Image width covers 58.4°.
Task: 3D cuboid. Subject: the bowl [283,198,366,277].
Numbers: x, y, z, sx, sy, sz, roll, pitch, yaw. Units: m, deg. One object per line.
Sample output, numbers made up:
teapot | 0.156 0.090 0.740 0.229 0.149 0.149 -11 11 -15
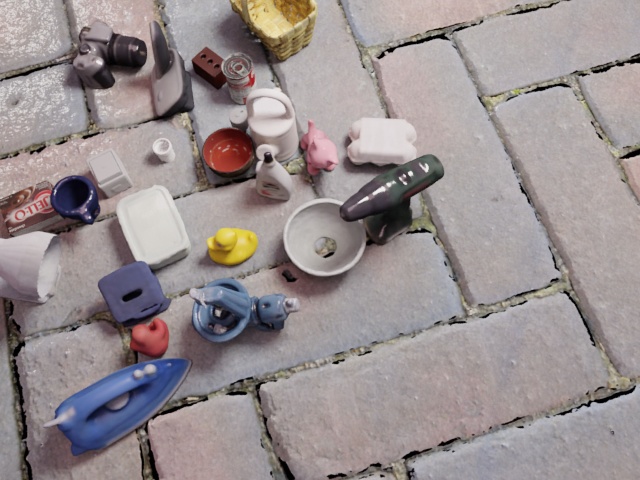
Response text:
bowl | 0.011 0.004 1.166 0.167 0.075 0.167 0 70 1

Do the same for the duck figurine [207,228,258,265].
duck figurine | -0.181 0.003 1.165 0.104 0.086 0.077 -13 70 -3

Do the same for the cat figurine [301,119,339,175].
cat figurine | -0.002 -0.197 1.218 0.067 0.118 0.127 -16 70 -4

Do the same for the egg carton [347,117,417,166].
egg carton | 0.135 -0.210 1.245 0.150 0.069 0.107 2 70 3

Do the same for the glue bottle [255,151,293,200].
glue bottle | -0.099 -0.135 1.168 0.078 0.173 0.037 7 70 5

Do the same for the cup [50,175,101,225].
cup | -0.492 -0.067 1.195 0.092 0.095 0.117 -36 72 -11

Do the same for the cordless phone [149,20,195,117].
cordless phone | -0.344 -0.374 1.257 0.094 0.185 0.147 -15 70 -4

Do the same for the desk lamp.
desk lamp | -0.577 0.051 1.090 0.203 0.213 0.118 6 70 4

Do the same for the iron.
iron | -0.362 0.278 1.038 0.258 0.141 0.118 -32 72 -10

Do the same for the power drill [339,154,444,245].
power drill | 0.135 -0.070 1.119 0.230 0.208 0.075 -34 72 -10

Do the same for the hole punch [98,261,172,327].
hole punch | -0.364 0.106 1.129 0.109 0.091 0.101 -26 71 -8

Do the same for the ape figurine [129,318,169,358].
ape figurine | -0.331 0.186 1.098 0.078 0.092 0.076 -25 71 -7

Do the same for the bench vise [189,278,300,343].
bench vise | -0.150 0.111 1.053 0.207 0.220 0.121 -21 70 -6

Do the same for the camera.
camera | -0.483 -0.435 1.329 0.136 0.101 0.143 9 70 5

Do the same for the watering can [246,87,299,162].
watering can | -0.099 -0.245 1.198 0.101 0.194 0.173 -16 70 -4
